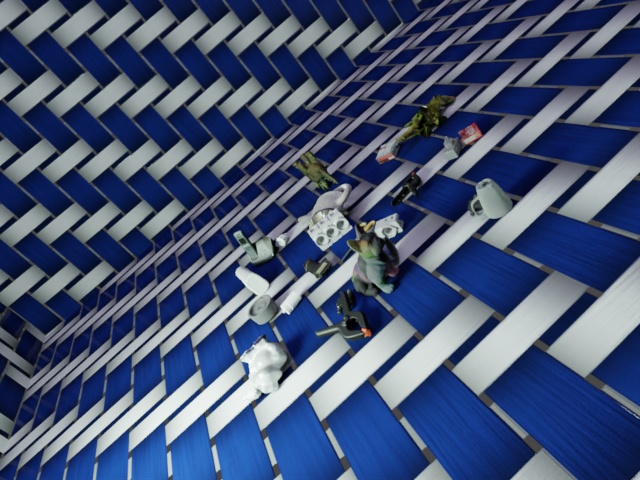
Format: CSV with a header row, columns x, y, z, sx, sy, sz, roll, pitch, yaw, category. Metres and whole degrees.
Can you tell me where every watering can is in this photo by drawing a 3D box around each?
x,y,z,sx,sy,sz,roll,pitch,yaw,category
0.007,-0.110,2.190,0.342,0.103,0.230,-36,23,35,watering can

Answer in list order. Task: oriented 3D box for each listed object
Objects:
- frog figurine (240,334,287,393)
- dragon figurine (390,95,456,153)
x,y,z,sx,sy,sz,roll,pitch,yaw,category
-0.160,0.398,1.611,0.138,0.120,0.162,-35,60,-7,frog figurine
0.443,-0.522,2.296,0.410,0.121,0.244,-38,8,1,dragon figurine
